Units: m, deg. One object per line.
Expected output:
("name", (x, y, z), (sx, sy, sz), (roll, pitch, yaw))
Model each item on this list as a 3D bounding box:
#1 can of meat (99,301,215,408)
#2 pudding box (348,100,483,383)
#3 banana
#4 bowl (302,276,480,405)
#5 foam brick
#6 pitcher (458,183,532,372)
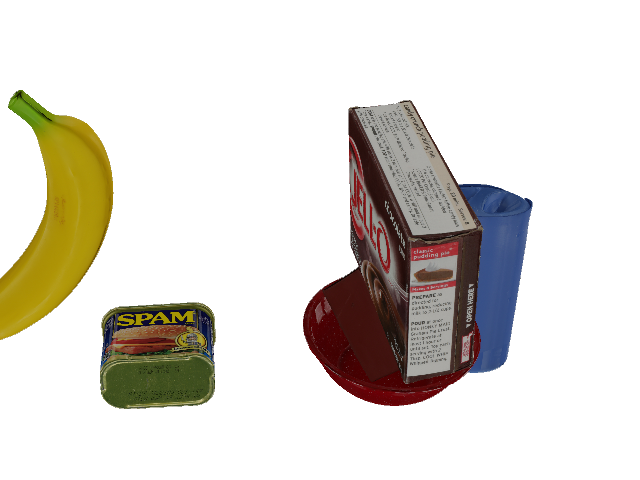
("can of meat", (-0.142, 0.101, 0.932), (0.102, 0.057, 0.084), (-3, 28, -6))
("pudding box", (0.043, -0.002, 0.522), (0.039, 0.090, 0.113), (-11, 40, -10))
("banana", (-0.164, -0.003, 0.631), (0.069, 0.198, 0.037), (19, 36, -10))
("bowl", (0.062, 0.099, 0.978), (0.162, 0.055, 0.162), (4, 38, -3))
("foam brick", (0.049, 0.052, 0.758), (0.052, 0.078, 0.051), (-25, -6, -39))
("pitcher", (0.201, 0.054, 1.444), (0.149, 0.243, 0.145), (4, 21, 6))
